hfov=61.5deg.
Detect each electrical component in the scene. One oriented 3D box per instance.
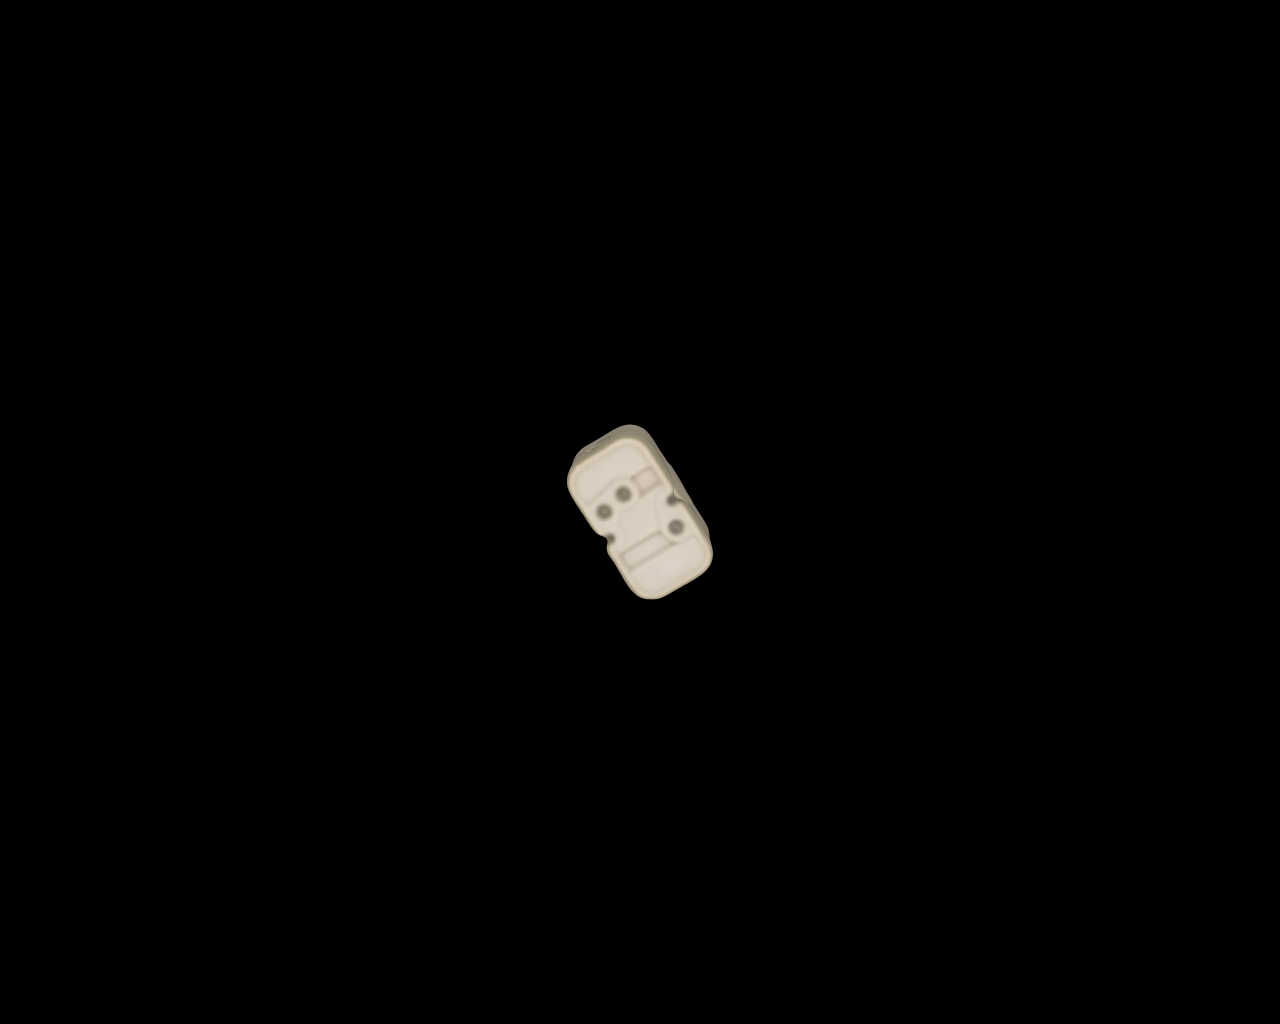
[{"bbox_3d":[0.001,-0.003,0.650,0.054,0.095,0.059,-31,11,7],"label":"electrical component"}]
